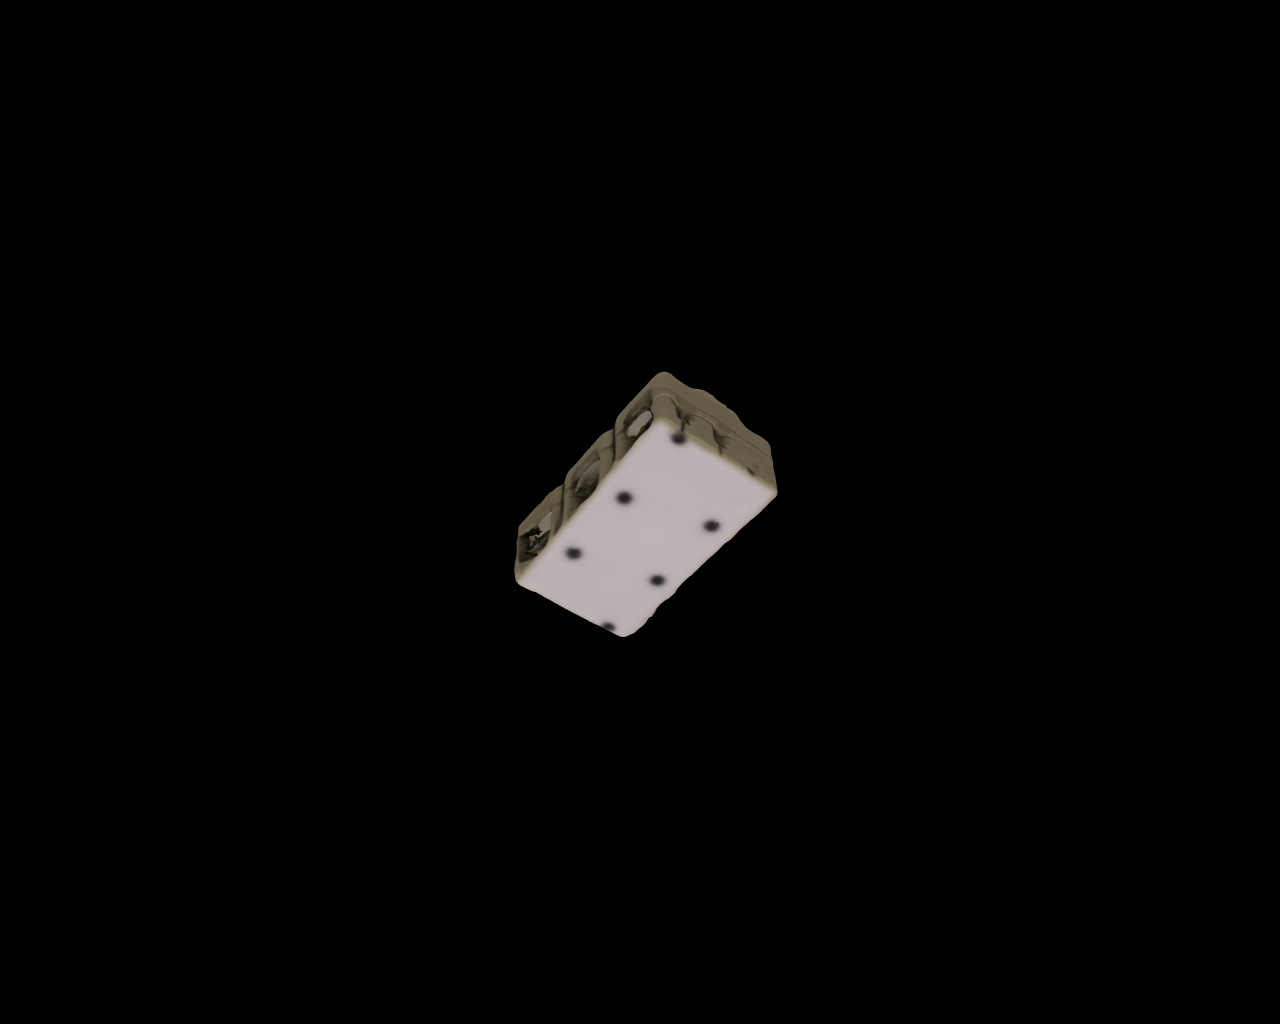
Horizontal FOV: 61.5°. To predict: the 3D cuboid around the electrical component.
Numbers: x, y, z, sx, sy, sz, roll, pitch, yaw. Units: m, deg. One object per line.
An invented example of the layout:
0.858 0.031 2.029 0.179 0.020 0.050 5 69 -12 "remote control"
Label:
0.001 -0.003 0.650 0.089 0.150 0.062 32 32 -22 "electrical component"
